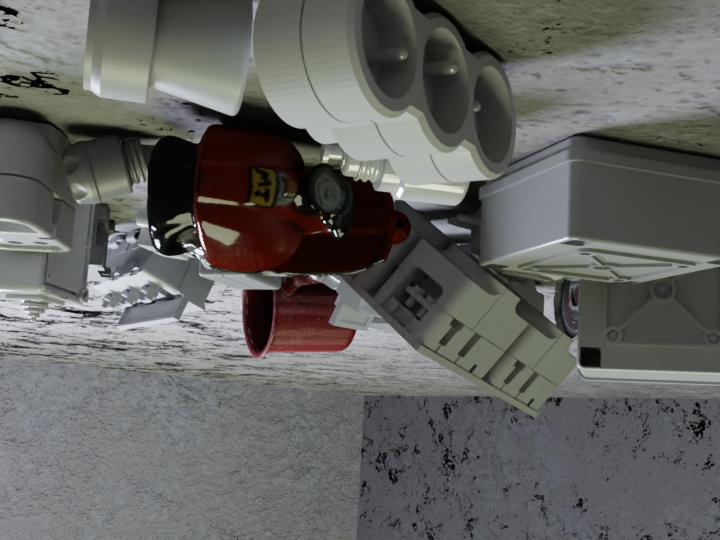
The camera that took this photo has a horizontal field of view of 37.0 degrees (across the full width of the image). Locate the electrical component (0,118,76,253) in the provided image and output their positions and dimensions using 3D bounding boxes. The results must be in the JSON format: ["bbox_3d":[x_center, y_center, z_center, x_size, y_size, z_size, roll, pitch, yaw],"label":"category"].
[{"bbox_3d":[-0.192,-0.047,0.592,0.054,0.059,0.095,3,171,1],"label":"electrical component"}]

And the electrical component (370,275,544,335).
[{"bbox_3d":[0.088,0.030,0.970,0.105,0.060,0.186,-1,170,28],"label":"electrical component"}]

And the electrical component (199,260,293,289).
[{"bbox_3d":[-0.069,-0.013,0.796,0.077,0.047,0.066,0,170,18],"label":"electrical component"}]

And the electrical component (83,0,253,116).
[{"bbox_3d":[-0.069,-0.081,0.386,0.055,0.045,0.045,6,171,-13],"label":"electrical component"}]

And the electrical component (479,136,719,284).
[{"bbox_3d":[0.136,-0.029,0.599,0.109,0.056,0.109,7,170,-20],"label":"electrical component"}]

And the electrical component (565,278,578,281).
[{"bbox_3d":[0.157,-0.009,0.785,0.035,0.035,0.061,-1,172,25],"label":"electrical component"}]

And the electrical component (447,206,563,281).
[{"bbox_3d":[0.096,-0.023,0.690,0.079,0.043,0.077,15,172,-11],"label":"electrical component"}]

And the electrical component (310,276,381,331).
[{"bbox_3d":[0.000,0.000,0.778,0.064,0.081,0.042,32,-170,37],"label":"electrical component"}]

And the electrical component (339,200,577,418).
[{"bbox_3d":[0.067,0.024,0.719,0.105,0.060,0.186,44,-173,36],"label":"electrical component"}]

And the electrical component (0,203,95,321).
[{"bbox_3d":[-0.209,-0.016,0.676,0.061,0.096,0.062,1,171,12],"label":"electrical component"}]

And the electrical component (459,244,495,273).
[{"bbox_3d":[0.075,-0.002,0.840,0.065,0.044,0.044,-3,170,4],"label":"electrical component"}]

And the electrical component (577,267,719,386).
[{"bbox_3d":[0.199,0.018,0.705,0.109,0.108,0.056,1,168,16],"label":"electrical component"}]

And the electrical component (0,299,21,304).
[{"bbox_3d":[-0.321,-0.001,0.952,0.056,0.050,0.089,6,169,-18],"label":"electrical component"}]

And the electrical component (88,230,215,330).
[{"bbox_3d":[-0.169,0.003,0.879,0.063,0.078,0.121,33,157,-26],"label":"electrical component"}]

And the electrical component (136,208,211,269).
[{"bbox_3d":[-0.115,-0.027,0.740,0.055,0.048,0.066,9,172,14],"label":"electrical component"}]

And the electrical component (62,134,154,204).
[{"bbox_3d":[-0.130,-0.058,0.590,0.061,0.035,0.035,-15,174,-11],"label":"electrical component"}]

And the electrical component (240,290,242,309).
[{"bbox_3d":[-0.084,0.025,1.053,0.077,0.043,0.079,-2,169,28],"label":"electrical component"}]

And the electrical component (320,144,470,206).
[{"bbox_3d":[0.020,-0.055,0.530,0.078,0.040,0.040,5,171,-12],"label":"electrical component"}]

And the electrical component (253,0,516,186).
[{"bbox_3d":[0.000,-0.068,0.415,0.074,0.052,0.138,-2,169,30],"label":"electrical component"}]
